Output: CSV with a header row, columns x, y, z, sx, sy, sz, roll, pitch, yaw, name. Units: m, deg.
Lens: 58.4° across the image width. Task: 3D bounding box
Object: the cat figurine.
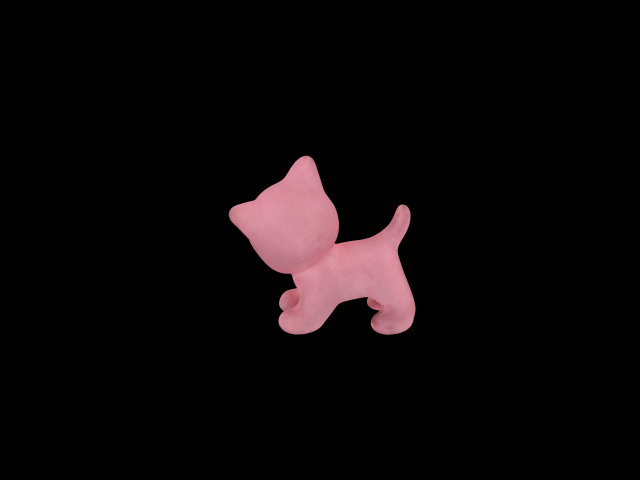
x,y,z,sx,sy,sz,roll,pitch,yaw,name
0.004,0.001,0.400,0.128,0.118,0.067,-1,15,-3,cat figurine
